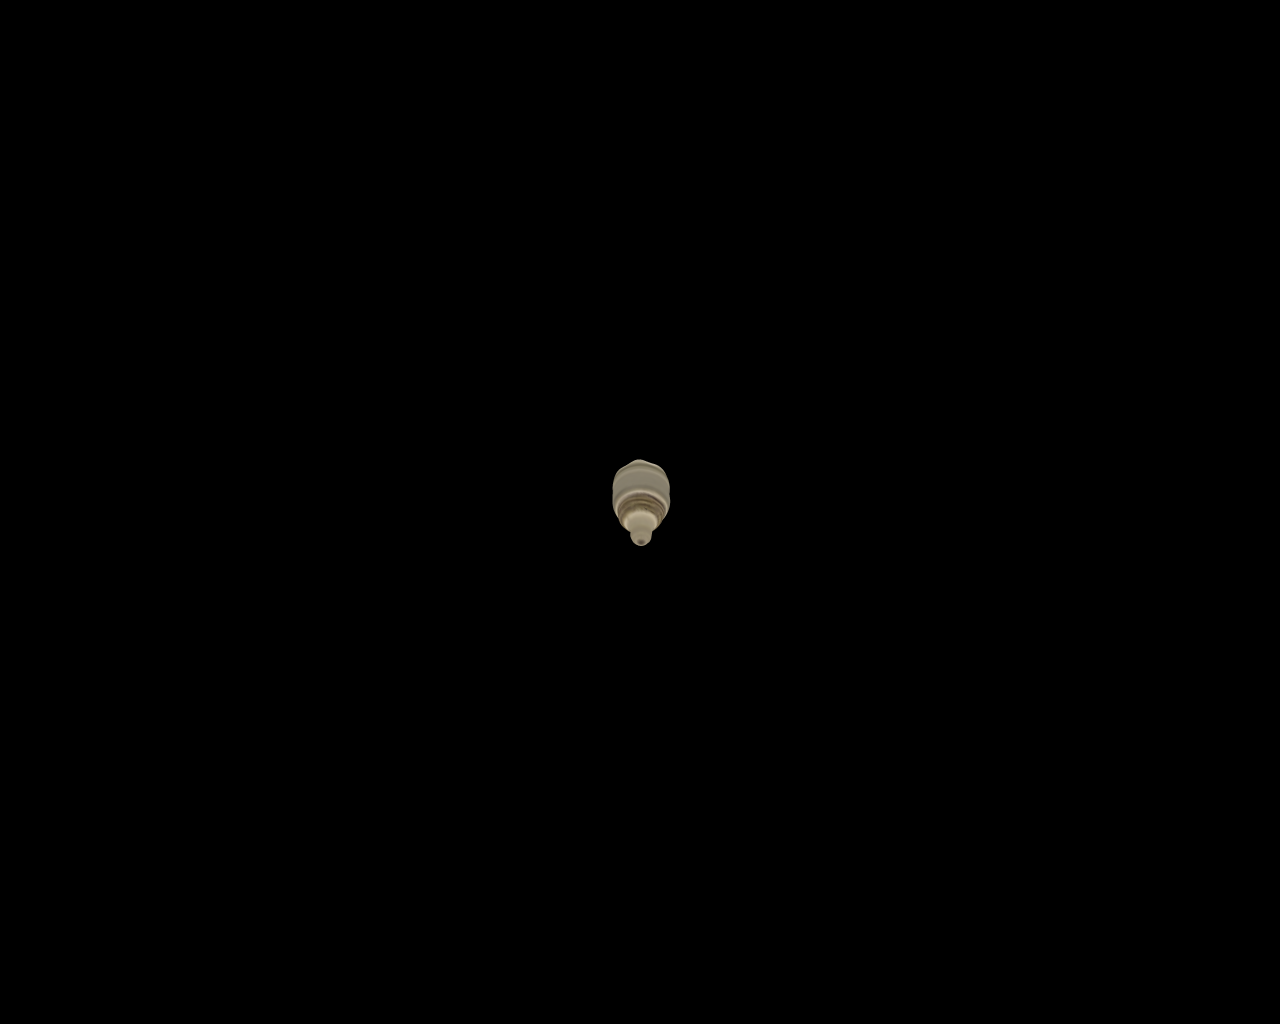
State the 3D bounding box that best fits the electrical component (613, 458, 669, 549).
[{"bbox_3d":[0.001,-0.003,0.650,0.035,0.035,0.061,0,43,0],"label":"electrical component"}]
